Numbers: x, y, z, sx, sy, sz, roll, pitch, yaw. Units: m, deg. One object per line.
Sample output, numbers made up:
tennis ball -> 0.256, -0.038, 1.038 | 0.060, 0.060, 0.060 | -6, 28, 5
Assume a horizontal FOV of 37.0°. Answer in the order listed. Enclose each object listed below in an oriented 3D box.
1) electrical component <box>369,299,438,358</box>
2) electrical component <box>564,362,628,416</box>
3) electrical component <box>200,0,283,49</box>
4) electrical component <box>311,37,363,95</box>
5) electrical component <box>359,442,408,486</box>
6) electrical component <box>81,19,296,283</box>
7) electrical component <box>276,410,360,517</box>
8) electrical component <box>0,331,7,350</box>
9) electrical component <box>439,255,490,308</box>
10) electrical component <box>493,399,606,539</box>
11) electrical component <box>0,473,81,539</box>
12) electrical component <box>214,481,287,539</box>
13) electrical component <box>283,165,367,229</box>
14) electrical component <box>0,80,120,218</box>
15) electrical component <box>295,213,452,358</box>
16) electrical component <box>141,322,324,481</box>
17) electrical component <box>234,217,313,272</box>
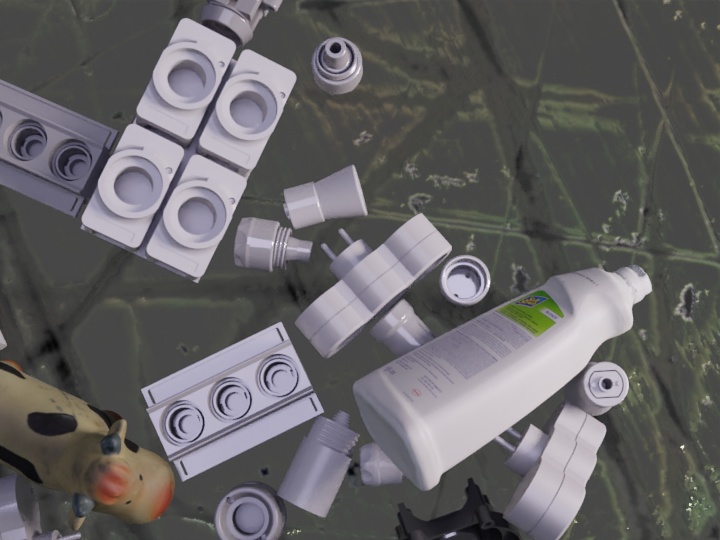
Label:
electrical component -> 0.037, 0.053, 0.874 | 0.040, 0.040, 0.046 | -44, 87, -6
electrical component -> 0.189, 0.092, 0.852 | 0.044, 0.065, 0.044 | 0, 80, 1
electrical component -> -0.107, -0.224, 0.921 | 0.066, 0.048, 0.055 | 24, 74, 4
electrical component -> -0.020, -0.175, 0.902 | 0.043, 0.062, 0.043 | 0, 80, 1
electrical component -> 0.031, 0.154, 0.859 | 0.061, 0.035, 0.035 | -4, 80, -2
electrical component -> -0.139, -0.097, 0.879 | 0.105, 0.060, 0.186 | 26, 81, -10
electrical component -> -0.029, 0.150, 0.856 | 0.043, 0.043, 0.081 | 25, 81, 5
electrical component -> -0.369, 0.070, 0.851 | 0.150, 0.089, 0.061 | -27, 81, -4
electrical component -> 0.084, 0.011, 0.877 | 0.040, 0.046, 0.040 | 0, 80, 1
electrical component -> 0.135, 0.142, 0.817 | 0.074, 0.138, 0.052 | 33, 122, 6
electrical component -> -0.252, 0.226, 0.841 | 0.074, 0.052, 0.138 | -15, 80, -2
electrical component -> -0.087, 0.195, 0.847 | 0.055, 0.047, 0.055 | 0, 80, 1
electrical component -> -0.031, -0.058, 0.894 | 0.065, 0.044, 0.044 | -15, 80, 3
electrical component -> -0.269, -0.100, 0.892 | 0.121, 0.063, 0.078 | 24, 81, 5
electrical component -> 0.000, 0.000, 0.877 | 0.138, 0.052, 0.073 | -41, 82, -6
electrical component -> -0.099, 0.105, 0.855 | 0.121, 0.063, 0.078 | -26, 81, -4
electrical component -> -0.071, -0.019, 0.886 | 0.062, 0.043, 0.043 | 8, 80, 1
